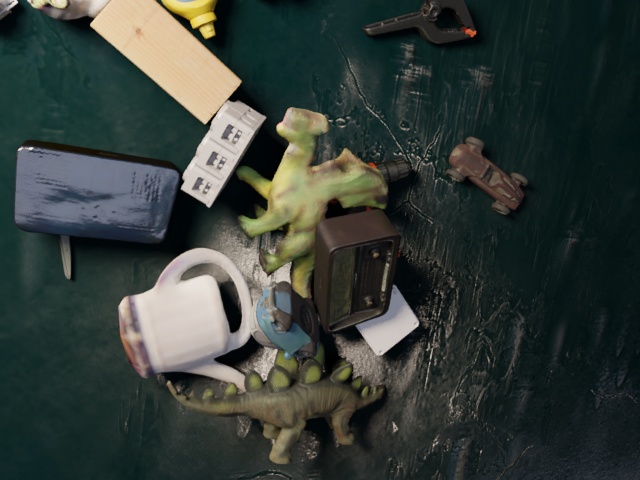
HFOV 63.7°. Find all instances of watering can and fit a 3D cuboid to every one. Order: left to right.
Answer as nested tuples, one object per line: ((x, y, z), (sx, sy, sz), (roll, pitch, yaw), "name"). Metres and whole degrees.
((-0.219, 0.180, 0.902), (0.225, 0.341, 0.105), (-14, 25, -17), "watering can")

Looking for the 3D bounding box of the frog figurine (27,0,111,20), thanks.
((-0.347, -0.392, 0.741), (0.121, 0.137, 0.162), (-37, 6, 46), "frog figurine")

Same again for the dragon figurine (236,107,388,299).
((0.003, -0.044, 0.878), (0.242, 0.402, 0.125), (-19, 37, 9), "dragon figurine")
